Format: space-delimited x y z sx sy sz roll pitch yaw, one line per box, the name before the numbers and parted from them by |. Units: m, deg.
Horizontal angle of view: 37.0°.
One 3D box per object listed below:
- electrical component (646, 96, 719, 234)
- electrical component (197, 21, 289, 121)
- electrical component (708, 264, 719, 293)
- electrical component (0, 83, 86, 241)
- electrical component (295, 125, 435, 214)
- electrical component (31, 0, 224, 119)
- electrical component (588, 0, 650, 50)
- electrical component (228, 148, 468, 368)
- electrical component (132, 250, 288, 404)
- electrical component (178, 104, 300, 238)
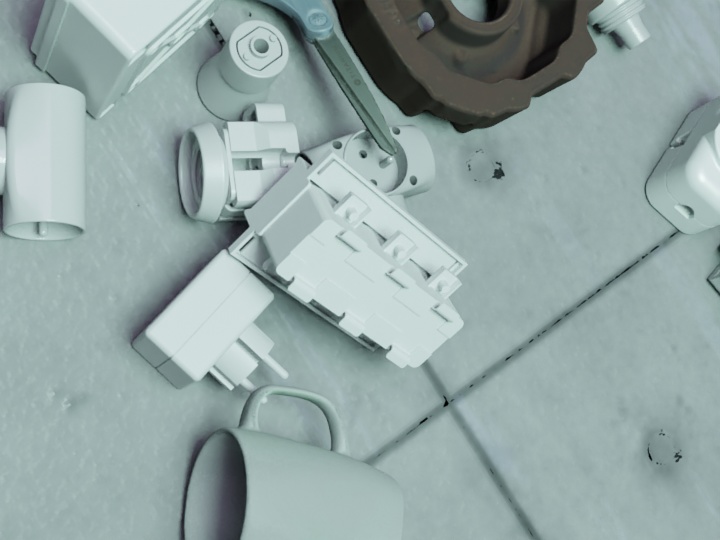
electrical component | 0.251 -0.077 0.747 0.054 0.059 0.095 40 67 -9
electrical component | -0.067 -0.118 0.628 0.044 0.065 0.044 5 76 -20
electrical component | 0.314 -0.019 0.708 0.089 0.150 0.061 -44 97 -24
electrical component | -0.188 -0.058 0.579 0.079 0.043 0.077 1 77 -21
electrical component | 0.008 -0.042 0.652 0.077 0.044 0.079 -17 85 -24
electrical component | -0.119 -0.149 0.592 0.056 0.109 0.108 45 66 -9
electrical component | 0.179 -0.184 0.752 0.043 0.043 0.062 -36 94 -24
electrical component | 0.000 0.000 0.598 0.079 0.063 0.121 -43 128 13
electrical component | -0.074 0.041 0.599 0.077 0.047 0.065 44 67 -7
electrical component | -0.070 -0.056 0.618 0.057 0.058 0.078 -4 80 -25
